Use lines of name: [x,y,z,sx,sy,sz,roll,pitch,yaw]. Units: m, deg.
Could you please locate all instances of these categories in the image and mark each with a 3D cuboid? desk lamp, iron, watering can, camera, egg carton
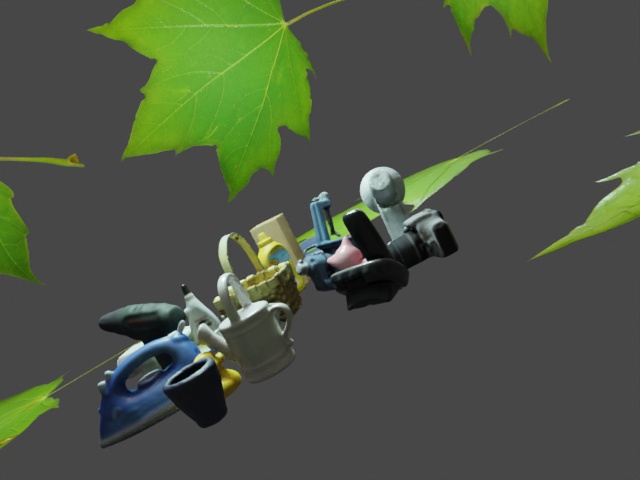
desk lamp: [0.182,-0.084,1.445,0.118,0.213,0.203,-27,8,5]
iron: [-0.331,0.272,1.099,0.259,0.141,0.118,-29,8,-15]
watering can: [-0.137,0.152,1.025,0.173,0.194,0.101,-28,8,-8]
camera: [0.205,0.000,1.229,0.137,0.101,0.143,-28,7,-4]
egg carton: [-0.479,0.320,1.576,0.150,0.069,0.107,-25,8,16]

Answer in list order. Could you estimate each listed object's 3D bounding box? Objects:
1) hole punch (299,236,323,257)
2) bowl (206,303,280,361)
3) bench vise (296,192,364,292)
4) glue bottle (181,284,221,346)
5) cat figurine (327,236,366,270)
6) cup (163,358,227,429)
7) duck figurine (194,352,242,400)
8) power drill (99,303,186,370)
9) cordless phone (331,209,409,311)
hole punch: [-0.014,0.042,1.755,0.108,0.091,0.101,-25,8,15]
bowl: [-0.148,0.202,1.189,0.167,0.075,0.167,-27,7,4]
bench vise: [0.022,0.002,1.399,0.121,0.220,0.208,-21,10,38]
glue bottle: [-0.310,0.190,1.460,0.078,0.173,0.037,-30,8,-16]
cat figurine: [0.085,0.046,1.272,0.127,0.118,0.067,-21,10,40]
cup: [-0.190,0.249,0.934,0.091,0.095,0.118,-26,8,9]
duck figurine: [-0.198,0.245,1.028,0.077,0.086,0.105,-21,10,38]
power drill: [-0.359,0.229,1.232,0.229,0.208,0.076,-23,9,31]
cordless phone: [0.076,0.034,1.121,0.147,0.185,0.094,-22,9,35]
